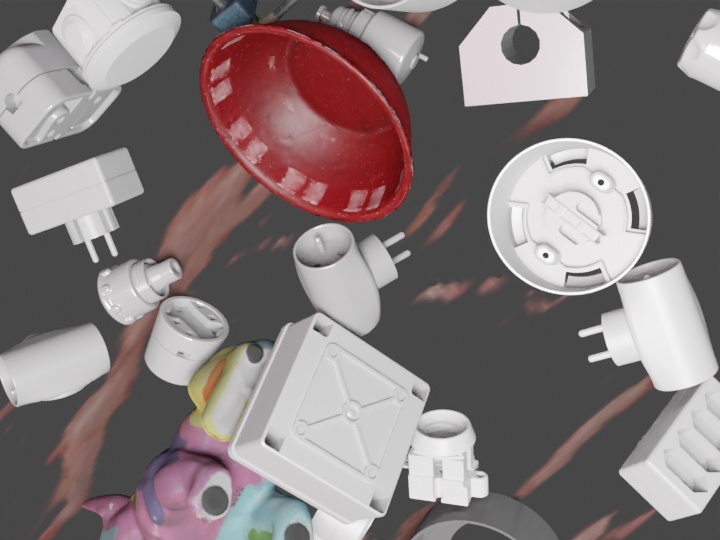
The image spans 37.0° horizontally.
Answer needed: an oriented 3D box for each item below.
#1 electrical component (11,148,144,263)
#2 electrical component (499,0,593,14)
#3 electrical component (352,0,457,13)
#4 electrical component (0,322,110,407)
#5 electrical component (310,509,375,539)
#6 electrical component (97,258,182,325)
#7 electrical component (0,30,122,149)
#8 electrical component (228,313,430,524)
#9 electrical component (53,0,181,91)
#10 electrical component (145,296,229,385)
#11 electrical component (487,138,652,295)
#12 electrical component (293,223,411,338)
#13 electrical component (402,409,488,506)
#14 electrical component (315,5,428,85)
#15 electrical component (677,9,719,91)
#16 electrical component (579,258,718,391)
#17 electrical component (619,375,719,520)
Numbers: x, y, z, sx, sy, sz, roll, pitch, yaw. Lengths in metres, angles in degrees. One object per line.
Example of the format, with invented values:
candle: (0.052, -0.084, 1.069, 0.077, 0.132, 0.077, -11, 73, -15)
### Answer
electrical component: (-0.209, -0.043, 0.826, 0.083, 0.047, 0.075, -16, 100, 23)
electrical component: (0.117, -0.211, 0.642, 0.099, 0.064, 0.099, 0, 72, -1)
electrical component: (0.027, -0.215, 0.693, 0.099, 0.064, 0.099, 11, 110, 31)
electrical component: (-0.253, 0.072, 0.868, 0.079, 0.077, 0.044, 13, 119, 55)
electrical component: (-0.043, 0.213, 0.844, 0.074, 0.052, 0.138, 31, 114, 9)
electrical component: (-0.168, 0.011, 0.831, 0.062, 0.048, 0.048, -25, 97, 17)
electrical component: (-0.227, -0.133, 0.778, 0.054, 0.095, 0.059, -42, 90, 25)
electrical component: (-0.020, 0.104, 0.751, 0.109, 0.108, 0.056, 35, 148, -20)
electrical component: (-0.171, -0.169, 0.756, 0.080, 0.080, 0.051, -42, 85, 25)
electrical component: (-0.135, 0.055, 0.827, 0.055, 0.055, 0.047, 32, 118, 8)
electrical component: (0.138, -0.034, 0.693, 0.099, 0.064, 0.099, 2, 94, 23)
electrical component: (0.000, 0.000, 0.760, 0.079, 0.043, 0.077, -30, 135, -9)
electrical component: (0.061, 0.136, 0.788, 0.066, 0.048, 0.055, 4, 115, 18)
electrical component: (0.006, -0.154, 0.719, 0.078, 0.040, 0.040, 29, 114, 9)
electrical component: (0.227, -0.127, 0.647, 0.062, 0.043, 0.043, 28, 114, 8)
electrical component: (0.186, 0.041, 0.713, 0.079, 0.043, 0.077, -18, 100, 24)
electrical component: (0.210, 0.122, 0.719, 0.047, 0.083, 0.075, 44, 153, 3)
